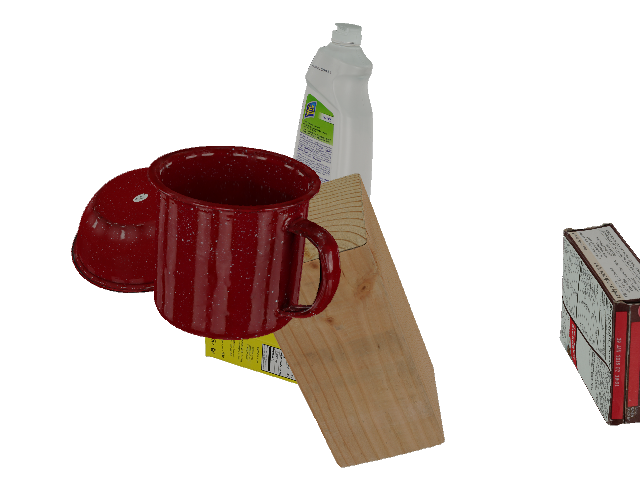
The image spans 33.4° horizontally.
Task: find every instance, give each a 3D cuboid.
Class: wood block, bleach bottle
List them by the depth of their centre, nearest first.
[{"bbox_3d":[0.022,0.066,0.814,0.090,0.206,0.091,-16,35,11],"label":"wood block"},{"bbox_3d":[0.018,-0.102,1.135,0.067,0.251,0.103,-9,25,-41],"label":"bleach bottle"}]

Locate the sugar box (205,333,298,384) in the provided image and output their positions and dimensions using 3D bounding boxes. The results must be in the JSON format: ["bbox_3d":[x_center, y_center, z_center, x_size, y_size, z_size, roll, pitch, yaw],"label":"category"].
[{"bbox_3d":[-0.015,0.098,1.041,0.176,0.048,0.093,12,28,20],"label":"sugar box"}]

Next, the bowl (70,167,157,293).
[{"bbox_3d":[-0.169,-0.022,1.036,0.162,0.055,0.162,-5,41,4],"label":"bowl"}]

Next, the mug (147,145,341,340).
[{"bbox_3d":[-0.039,0.005,0.580,0.117,0.081,0.093,19,27,27],"label":"mug"}]

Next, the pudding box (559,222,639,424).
[{"bbox_3d":[0.188,0.052,0.693,0.039,0.090,0.113,-5,25,-4],"label":"pudding box"}]
